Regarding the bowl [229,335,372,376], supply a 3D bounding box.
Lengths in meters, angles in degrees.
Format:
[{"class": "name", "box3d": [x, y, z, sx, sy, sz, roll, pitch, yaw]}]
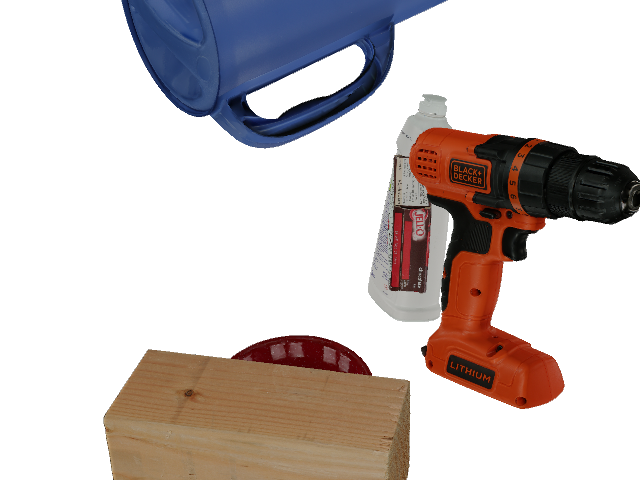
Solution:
[{"class": "bowl", "box3d": [-0.026, 0.164, 1.024, 0.162, 0.055, 0.162, -4, 37, 3]}]

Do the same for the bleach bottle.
[{"class": "bleach bottle", "box3d": [0.113, -0.040, 1.224, 0.068, 0.251, 0.103, 0, 21, -23]}]

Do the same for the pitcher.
[{"class": "pitcher", "box3d": [-0.008, -0.180, 0.767, 0.242, 0.149, 0.145, -26, 41, -26]}]

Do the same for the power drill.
[{"class": "power drill", "box3d": [0.138, 0.019, 0.755, 0.057, 0.188, 0.185, -12, 21, -38]}]

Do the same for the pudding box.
[{"class": "pudding box", "box3d": [0.084, -0.018, 0.994, 0.039, 0.090, 0.113, 2, 30, 1]}]

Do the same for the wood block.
[{"class": "wood block", "box3d": [-0.042, 0.150, 0.789, 0.206, 0.090, 0.090, 6, 31, 14]}]
